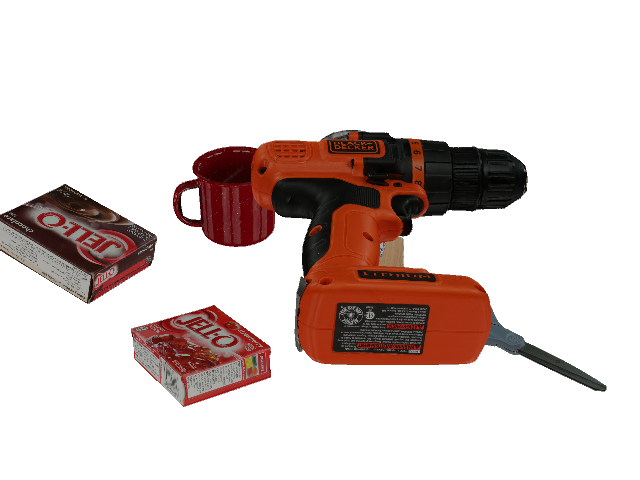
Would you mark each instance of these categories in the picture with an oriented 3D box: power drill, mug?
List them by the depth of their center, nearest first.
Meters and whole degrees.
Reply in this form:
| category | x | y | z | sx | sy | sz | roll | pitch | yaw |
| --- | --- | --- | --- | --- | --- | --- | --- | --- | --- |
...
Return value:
| category | x | y | z | sx | sy | sz | roll | pitch | yaw |
| --- | --- | --- | --- | --- | --- | --- | --- | --- | --- |
| power drill | 0.050 | -0.003 | 0.651 | 0.184 | 0.057 | 0.187 | -1 | 33 | -4 |
| mug | -0.102 | -0.044 | 1.159 | 0.117 | 0.081 | 0.093 | -10 | 33 | -17 |

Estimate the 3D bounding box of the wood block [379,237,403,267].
| category | x | y | z | sx | sy | sz | roll | pitch | yaw |
| --- | --- | --- | --- | --- | --- | --- | --- | --- | --- |
| wood block | 0.078 | 0.071 | 1.644 | 0.091 | 0.090 | 0.206 | 3 | 22 | 6 |

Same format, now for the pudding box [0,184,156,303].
| category | x | y | z | sx | sy | sz | roll | pitch | yaw |
| --- | --- | --- | --- | --- | --- | --- | --- | --- | --- |
| pudding box | -0.217 | 0.001 | 0.949 | 0.114 | 0.039 | 0.089 | 26 | 32 | 19 |

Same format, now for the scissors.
| category | x | y | z | sx | sy | sz | roll | pitch | yaw |
| --- | --- | --- | --- | --- | --- | --- | --- | --- | --- |
| scissors | 0.160 | 0.099 | 0.993 | 0.096 | 0.016 | 0.202 | -21 | 39 | -25 |

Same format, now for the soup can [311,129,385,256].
| category | x | y | z | sx | sy | sz | roll | pitch | yaw |
| --- | --- | --- | --- | --- | --- | --- | --- | --- | --- |
| soup can | 0.027 | -0.034 | 0.909 | 0.068 | 0.102 | 0.068 | 2 | 43 | -2 |

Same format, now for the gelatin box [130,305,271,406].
| category | x | y | z | sx | sy | sz | roll | pitch | yaw |
| --- | --- | --- | --- | --- | --- | --- | --- | --- | --- |
| gelatin box | -0.090 | 0.083 | 0.793 | 0.073 | 0.030 | 0.089 | -15 | 26 | -30 |
